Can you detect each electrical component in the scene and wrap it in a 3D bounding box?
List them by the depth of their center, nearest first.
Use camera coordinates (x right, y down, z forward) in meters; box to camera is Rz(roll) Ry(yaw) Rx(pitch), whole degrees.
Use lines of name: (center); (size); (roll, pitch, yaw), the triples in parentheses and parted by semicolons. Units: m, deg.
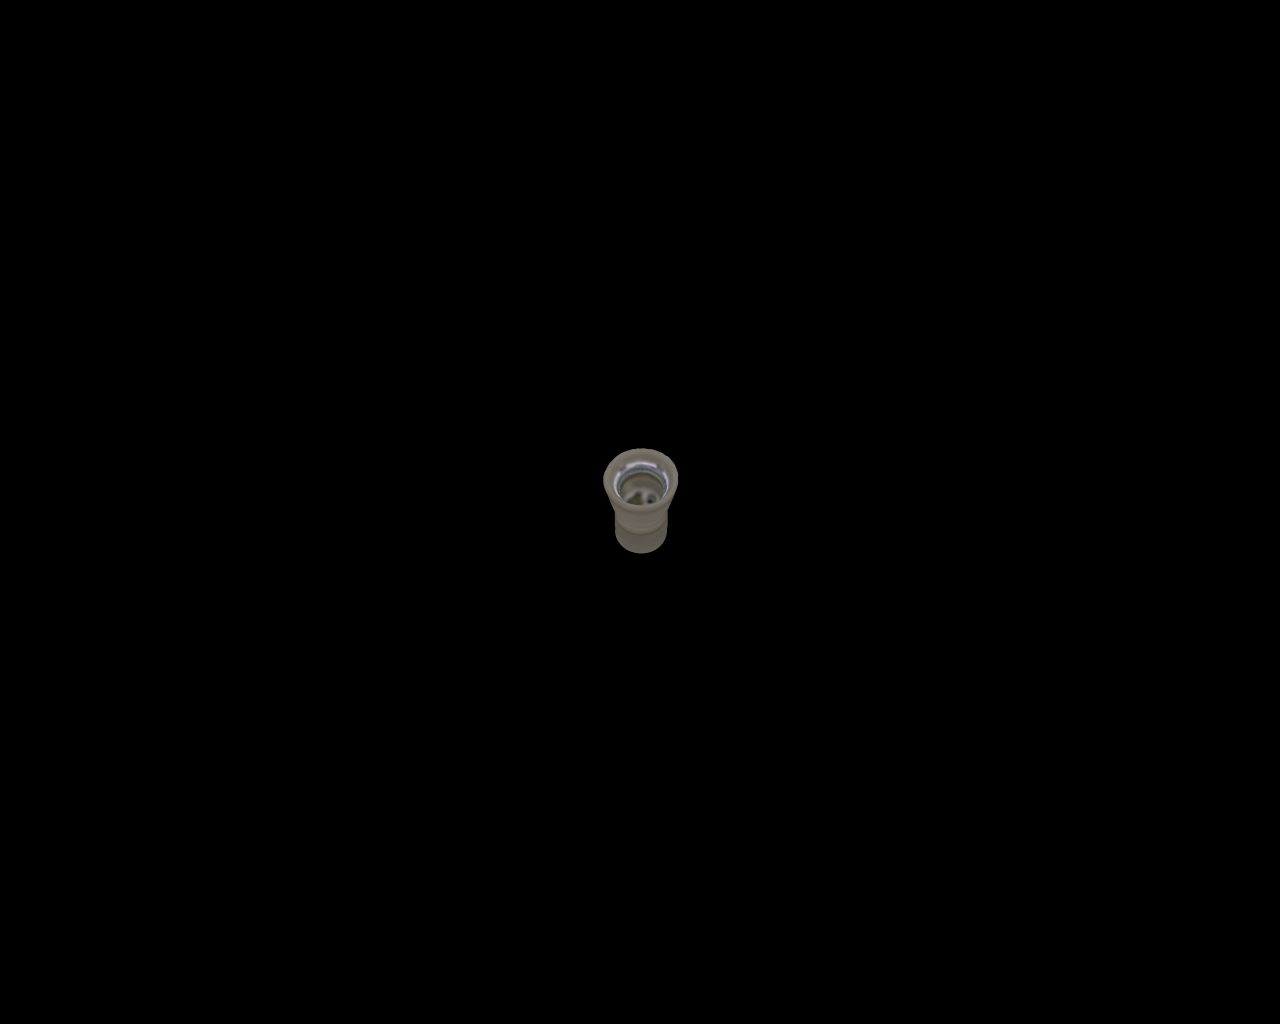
electrical component: (0.001, -0.003, 0.650); (0.044, 0.044, 0.065); (0, -34, 0)
